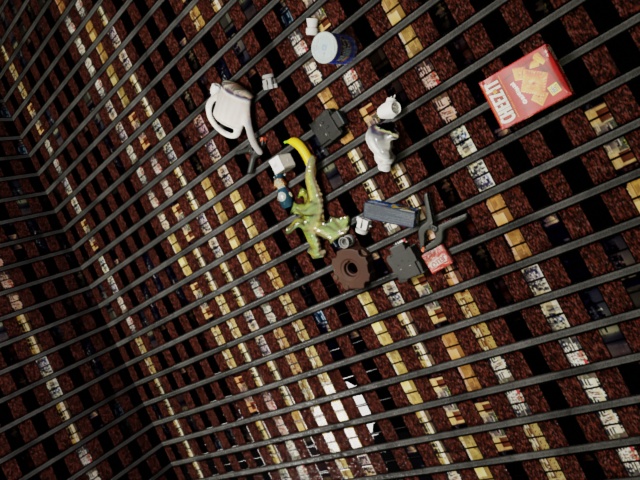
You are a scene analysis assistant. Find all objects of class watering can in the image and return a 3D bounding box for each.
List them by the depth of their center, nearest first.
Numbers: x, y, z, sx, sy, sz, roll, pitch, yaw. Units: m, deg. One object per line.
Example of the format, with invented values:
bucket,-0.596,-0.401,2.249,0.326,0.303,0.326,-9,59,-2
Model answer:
watering can,-0.329,-0.507,2.086,0.351,0.105,0.220,35,118,22

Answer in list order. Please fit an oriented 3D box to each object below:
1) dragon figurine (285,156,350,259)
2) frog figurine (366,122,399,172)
dragon figurine,0.006,-0.100,1.994,0.243,0.124,0.402,23,117,8
frog figurine,0.208,-0.318,1.778,0.140,0.123,0.156,-120,36,-47
